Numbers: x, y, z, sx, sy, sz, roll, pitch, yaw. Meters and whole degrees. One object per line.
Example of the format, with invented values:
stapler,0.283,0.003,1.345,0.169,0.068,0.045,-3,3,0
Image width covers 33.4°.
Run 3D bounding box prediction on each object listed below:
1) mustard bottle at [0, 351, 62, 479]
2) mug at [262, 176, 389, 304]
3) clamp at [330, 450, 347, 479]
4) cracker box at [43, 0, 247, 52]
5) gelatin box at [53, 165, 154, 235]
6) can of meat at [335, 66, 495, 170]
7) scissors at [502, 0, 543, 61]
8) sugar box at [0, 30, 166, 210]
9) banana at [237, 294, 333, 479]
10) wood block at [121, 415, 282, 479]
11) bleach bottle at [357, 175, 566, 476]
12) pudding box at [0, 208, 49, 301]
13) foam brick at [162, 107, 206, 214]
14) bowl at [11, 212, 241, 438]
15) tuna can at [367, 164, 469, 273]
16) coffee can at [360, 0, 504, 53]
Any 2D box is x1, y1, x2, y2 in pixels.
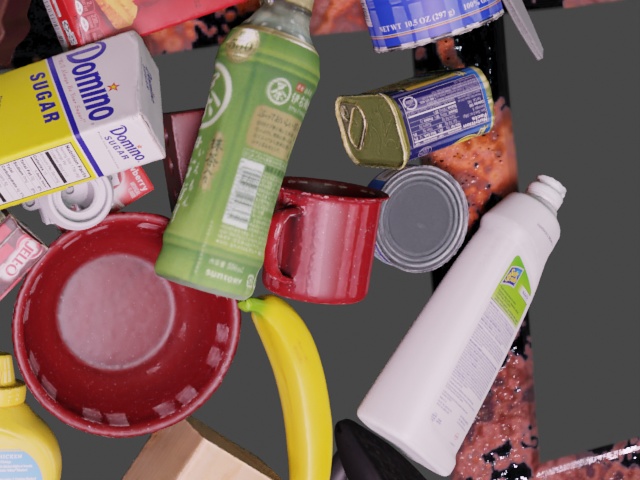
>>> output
mustard bottle,-0.231,0.173,0.747,0.096,0.058,0.192,5,96,-4
mug,-0.005,0.001,0.790,0.117,0.093,0.081,-11,111,-60
clamp,-0.026,0.260,0.853,0.209,0.036,0.164,-15,101,-23
cracker box,-0.101,-0.235,0.736,0.213,0.072,0.164,-24,106,-18
gelatin box,-0.172,-0.056,0.755,0.073,0.030,0.089,-33,108,-14
can of meat,0.072,-0.094,0.809,0.083,0.102,0.057,-21,103,-20
scissors,0.146,-0.250,0.862,0.201,0.016,0.096,44,82,-21
sugar box,-0.189,-0.069,0.678,0.176,0.093,0.048,-19,136,7
banana,-0.022,0.119,0.816,0.069,0.037,0.198,-36,117,-46
wood block,-0.121,0.240,0.784,0.090,0.091,0.206,36,83,-23
bleach bottle,0.130,0.060,0.869,0.250,0.068,0.102,-57,142,-12
pudding box,-0.228,0.019,0.699,0.090,0.114,0.039,-47,114,-9
foam brick,-0.085,-0.058,0.778,0.051,0.053,0.078,-12,100,-20
bowl,-0.142,0.057,0.769,0.161,0.055,0.162,-3,98,-21
tuna can,0.074,-0.018,0.855,0.086,0.034,0.086,-3,99,-21
coffee can,0.069,-0.221,0.786,0.102,0.103,0.140,-23,107,-17
